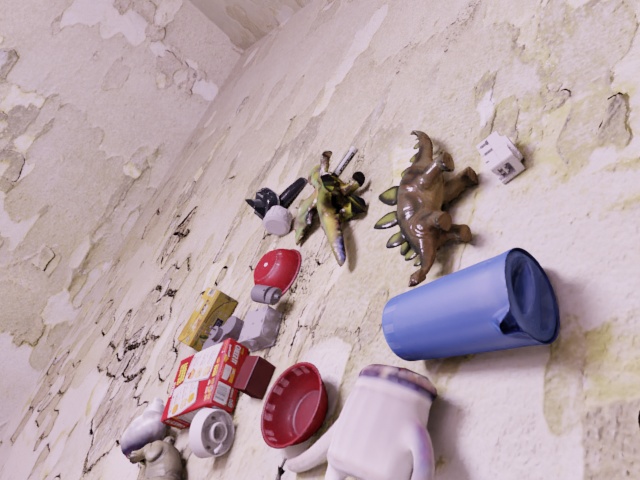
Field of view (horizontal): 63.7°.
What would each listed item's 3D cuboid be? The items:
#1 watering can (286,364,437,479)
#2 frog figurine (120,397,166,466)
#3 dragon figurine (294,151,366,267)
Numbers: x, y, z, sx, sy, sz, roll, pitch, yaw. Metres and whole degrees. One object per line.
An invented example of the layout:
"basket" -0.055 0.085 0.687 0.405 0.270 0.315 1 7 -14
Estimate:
"watering can" 0.060 0.298 0.792 0.103 0.228 0.345 35 -24 -21
"frog figurine" -0.427 0.461 1.282 0.122 0.163 0.134 9 -47 -22
"dragon figurine" 0.004 -0.066 1.316 0.121 0.420 0.238 21 -39 -19
